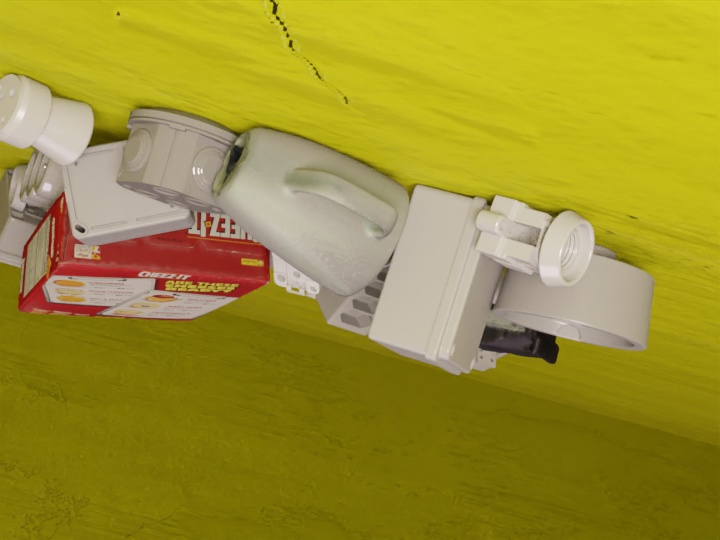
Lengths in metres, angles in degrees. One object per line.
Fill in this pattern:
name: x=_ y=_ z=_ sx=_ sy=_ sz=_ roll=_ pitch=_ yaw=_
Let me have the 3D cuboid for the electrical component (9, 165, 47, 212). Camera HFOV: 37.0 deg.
electrical component: x=-0.322 y=-0.080 z=1.087 sx=0.055 sy=0.048 sz=0.066 roll=10 pitch=176 yaw=-27

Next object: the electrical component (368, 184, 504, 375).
electrical component: x=0.056 y=0.009 z=0.730 sx=0.056 sy=0.108 sz=0.109 roll=16 pitch=174 yaw=16

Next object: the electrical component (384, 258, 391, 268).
electrical component: x=0.028 y=-0.019 z=0.849 sx=0.044 sy=0.044 sz=0.065 roll=12 pitch=177 yaw=26

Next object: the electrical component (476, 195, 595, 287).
electrical component: x=0.111 y=-0.017 z=0.667 sx=0.055 sy=0.048 sz=0.066 roll=19 pitch=177 yaw=37

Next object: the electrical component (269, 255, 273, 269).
electrical component: x=-0.078 y=-0.027 z=0.966 sx=0.079 sy=0.043 sz=0.077 roll=-10 pitch=166 yaw=-30

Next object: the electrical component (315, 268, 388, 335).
electrical component: x=0.000 y=0.000 z=0.957 sx=0.047 sy=0.083 sz=0.075 roll=21 pitch=-151 yaw=-39

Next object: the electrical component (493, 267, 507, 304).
electrical component: x=0.093 y=0.001 z=0.866 sx=0.078 sy=0.040 sz=0.040 roll=18 pitch=173 yaw=-16

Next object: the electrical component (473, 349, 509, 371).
electrical component: x=0.140 y=0.061 z=1.130 sx=0.058 sy=0.078 sz=0.057 roll=18 pitch=154 yaw=-22

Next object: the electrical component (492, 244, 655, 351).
electrical component: x=0.152 y=0.013 z=0.750 sx=0.108 sy=0.060 sz=0.108 roll=15 pitch=173 yaw=2

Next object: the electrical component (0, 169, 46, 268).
electrical component: x=-0.335 y=-0.046 z=1.150 sx=0.109 sy=0.056 sz=0.108 roll=19 pitch=-155 yaw=-30

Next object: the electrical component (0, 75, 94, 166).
electrical component: x=-0.209 y=-0.098 z=0.700 sx=0.045 sy=0.045 sz=0.055 roll=8 pitch=170 yaw=44

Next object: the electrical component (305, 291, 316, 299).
electrical component: x=-0.035 y=-0.004 z=1.007 sx=0.048 sy=0.062 sz=0.048 roll=15 pitch=173 yaw=2

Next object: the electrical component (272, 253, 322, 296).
electrical component: x=-0.039 y=-0.018 z=0.846 sx=0.042 sy=0.063 sz=0.081 roll=12 pitch=131 yaw=16

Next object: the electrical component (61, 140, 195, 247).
electrical component: x=-0.156 y=-0.056 z=0.761 sx=0.096 sy=0.061 sz=0.061 roll=-11 pitch=175 yaw=-5

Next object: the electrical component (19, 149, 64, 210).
electrical component: x=-0.243 y=-0.074 z=0.926 sx=0.074 sy=0.052 sz=0.138 roll=18 pitch=172 yaw=-24

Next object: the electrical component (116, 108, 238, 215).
electrical component: x=-0.115 y=-0.070 z=0.694 sx=0.080 sy=0.051 sz=0.080 roll=15 pitch=173 yaw=2
